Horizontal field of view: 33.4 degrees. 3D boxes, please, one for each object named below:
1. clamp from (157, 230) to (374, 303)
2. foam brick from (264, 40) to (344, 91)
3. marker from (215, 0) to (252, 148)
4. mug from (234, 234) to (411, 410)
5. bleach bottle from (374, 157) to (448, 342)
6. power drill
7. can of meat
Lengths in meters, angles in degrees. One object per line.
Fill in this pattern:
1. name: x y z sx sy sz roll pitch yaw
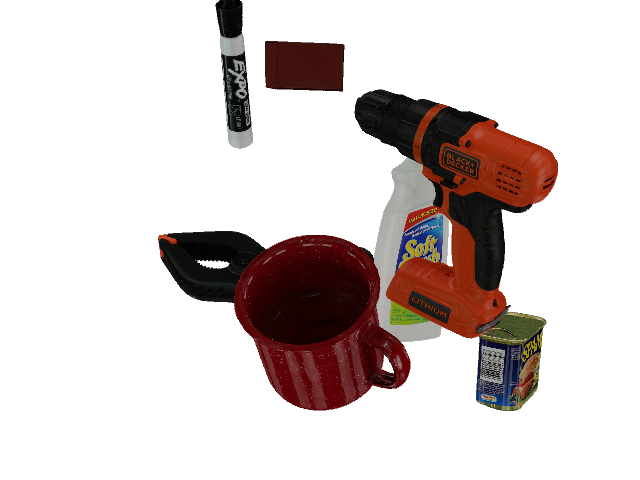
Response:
1. clamp: -0.072 0.040 1.029 0.210 0.036 0.164 13 39 17
2. foam brick: -0.018 -0.189 1.159 0.078 0.051 0.053 0 11 -15
3. marker: -0.062 -0.121 0.773 0.020 0.121 0.020 -1 39 1
4. mug: 0.007 0.061 0.691 0.117 0.093 0.081 21 -33 27
5. bleach bottle: 0.111 0.000 1.347 0.102 0.251 0.068 -3 16 -18
6. power drill: 0.100 -0.023 0.895 0.185 0.188 0.057 27 42 32
7. can of meat: 0.212 0.135 1.195 0.058 0.084 0.101 9 15 27
